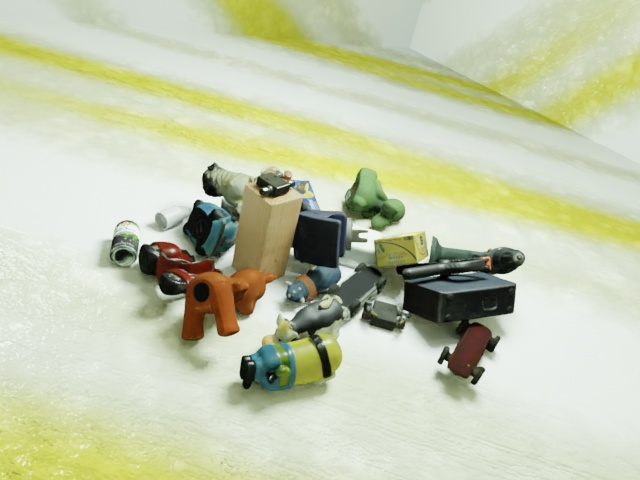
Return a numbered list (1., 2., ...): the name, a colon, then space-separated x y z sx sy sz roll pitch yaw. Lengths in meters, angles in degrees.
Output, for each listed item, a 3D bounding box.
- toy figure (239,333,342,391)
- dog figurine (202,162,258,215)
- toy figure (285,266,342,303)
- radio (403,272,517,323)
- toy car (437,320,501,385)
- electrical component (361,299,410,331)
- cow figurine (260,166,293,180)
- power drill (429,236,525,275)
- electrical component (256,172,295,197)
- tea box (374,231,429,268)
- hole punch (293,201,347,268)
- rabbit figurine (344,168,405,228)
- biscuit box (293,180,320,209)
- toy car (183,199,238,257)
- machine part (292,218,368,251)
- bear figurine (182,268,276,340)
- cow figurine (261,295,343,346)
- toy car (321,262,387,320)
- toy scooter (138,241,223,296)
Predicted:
1. toy figure: -0.046 0.212 0.927 0.180 0.089 0.082 1 42 -25
2. dog figurine: -0.181 -0.104 1.289 0.121 0.172 0.191 -49 43 -13
3. toy figure: -0.017 0.097 1.150 0.064 0.057 0.154 30 40 34
4. radio: 0.310 0.124 1.180 0.229 0.073 0.131 -4 11 -26
5. toy car: 0.299 0.224 1.080 0.089 0.053 0.202 31 31 17
6. electrical component: 0.140 0.156 1.130 0.102 0.045 0.078 19 34 7
7. cow figurine: -0.114 -0.121 1.412 0.085 0.127 0.195 -1 49 -22
8. power drill: 0.368 0.038 1.296 0.207 0.086 0.232 2 -6 9
9. electrical component: -0.096 -0.114 1.086 0.063 0.021 0.094 34 37 27
10. tea box: 0.193 0.020 1.260 0.098 0.068 0.169 -7 1 21
11. hole punch: -0.002 -0.003 1.151 0.116 0.142 0.092 3 19 5
12. rabbit figurine: 0.168 -0.104 1.487 0.170 0.121 0.159 23 23 -13
13. biscuit box: -0.042 -0.087 1.421 0.059 0.062 0.203 3 33 -16
14. toy car: -0.237 -0.023 1.223 0.103 0.109 0.162 17 12 -41
15. machine part: -0.011 -0.017 1.230 0.243 0.079 0.079 4 32 2
16. bear figurine: -0.168 0.118 1.029 0.120 0.132 0.195 -10 -10 23
17. cow figurine: -0.029 0.161 1.007 0.167 0.098 0.068 -16 49 -39
18. toy car: 0.078 0.111 1.169 0.074 0.056 0.202 35 38 19
19. toy scooter: -0.278 0.055 1.084 0.135 0.075 0.184 -6 27 -37
